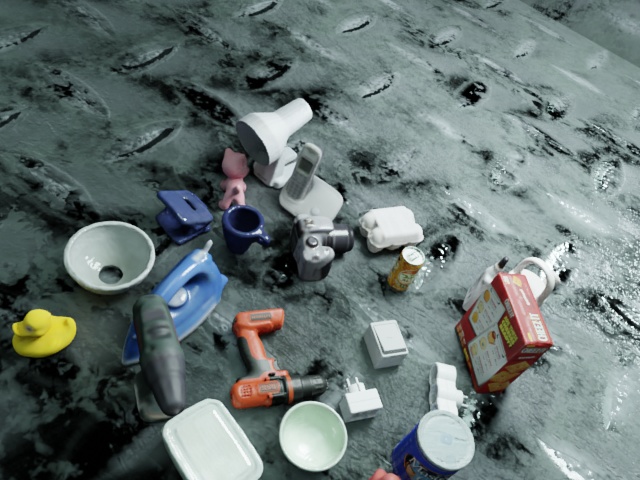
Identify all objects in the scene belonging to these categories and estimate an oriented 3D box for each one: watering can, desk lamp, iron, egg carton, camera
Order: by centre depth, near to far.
[{"bbox_3d":[-0.279,0.111,1.074,0.118,0.141,0.259,31,49,8],"label":"iron"},{"bbox_3d":[0.461,0.110,1.286,0.100,0.194,0.173,42,51,17],"label":"watering can"},{"bbox_3d":[0.012,0.005,1.286,0.137,0.101,0.143,-1,52,-19],"label":"camera"},{"bbox_3d":[-0.103,-0.231,1.368,0.117,0.213,0.204,43,52,19],"label":"desk lamp"},{"bbox_3d":[0.171,-0.026,1.385,0.151,0.069,0.107,-9,55,-24],"label":"egg carton"}]

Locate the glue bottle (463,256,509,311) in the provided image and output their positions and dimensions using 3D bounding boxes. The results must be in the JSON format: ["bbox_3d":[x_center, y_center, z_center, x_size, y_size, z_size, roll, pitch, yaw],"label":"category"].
[{"bbox_3d":[0.377,0.093,1.287,0.037,0.173,0.078,29,49,7],"label":"glue bottle"}]

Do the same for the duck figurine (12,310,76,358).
[{"bbox_3d":[-0.487,0.154,1.007,0.105,0.086,0.077,-13,57,-27],"label":"duck figurine"}]

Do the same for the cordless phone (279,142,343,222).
[{"bbox_3d":[-0.009,-0.126,1.331,0.147,0.185,0.094,32,49,10],"label":"cordless phone"}]

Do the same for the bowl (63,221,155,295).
[{"bbox_3d":[-0.412,0.047,1.128,0.167,0.074,0.167,9,49,-11],"label":"bowl"}]

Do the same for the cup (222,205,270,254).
[{"bbox_3d":[-0.161,-0.008,1.243,0.117,0.095,0.092,34,49,11],"label":"cup"}]

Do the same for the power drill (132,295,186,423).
[{"bbox_3d":[-0.264,0.217,0.947,0.076,0.208,0.229,-8,55,-24],"label":"power drill"}]

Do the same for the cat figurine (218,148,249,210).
[{"bbox_3d":[-0.197,-0.148,1.332,0.067,0.117,0.127,4,51,-15],"label":"cat figurine"}]

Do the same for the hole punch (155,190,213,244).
[{"bbox_3d":[-0.295,-0.064,1.248,0.101,0.091,0.108,-31,66,-35],"label":"hole punch"}]

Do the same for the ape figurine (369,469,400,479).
[{"bbox_3d":[0.111,0.428,0.975,0.076,0.092,0.077,5,50,-14],"label":"ape figurine"}]
